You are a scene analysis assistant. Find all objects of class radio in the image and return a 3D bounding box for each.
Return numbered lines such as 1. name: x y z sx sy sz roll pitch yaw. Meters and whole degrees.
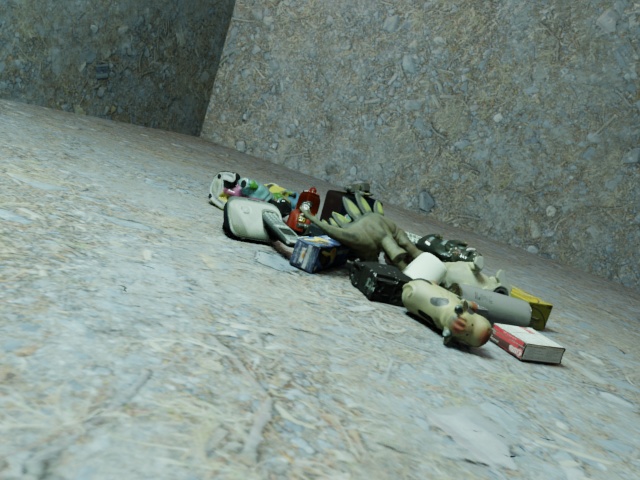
1. radio: 0.099 -0.079 1.712 0.073 0.131 0.229 25 13 37

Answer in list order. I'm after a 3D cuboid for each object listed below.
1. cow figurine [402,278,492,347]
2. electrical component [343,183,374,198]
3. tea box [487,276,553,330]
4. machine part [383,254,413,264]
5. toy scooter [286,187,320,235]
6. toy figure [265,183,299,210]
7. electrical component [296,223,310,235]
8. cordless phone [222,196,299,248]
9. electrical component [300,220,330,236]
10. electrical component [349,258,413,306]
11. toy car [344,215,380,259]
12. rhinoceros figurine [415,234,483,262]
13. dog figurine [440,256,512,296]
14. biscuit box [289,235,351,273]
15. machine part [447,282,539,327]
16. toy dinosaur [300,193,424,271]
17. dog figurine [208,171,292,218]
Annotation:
1. cow figurine: 0.231 0.131 0.992 0.127 0.085 0.195 16 11 -44
2. electrical component: 0.124 -0.153 1.669 0.078 0.045 0.102 -7 0 20
3. tea box: 0.460 0.149 1.304 0.098 0.068 0.170 11 13 -31
4. machine part: 0.264 0.055 1.507 0.179 0.056 0.179 18 12 -4
5. toy scooter: -0.040 -0.074 1.460 0.075 0.135 0.184 19 12 0
6. toy figure: -0.129 -0.135 1.777 0.180 0.082 0.089 26 11 29
7. electrical component: -0.025 -0.012 1.356 0.094 0.063 0.021 11 12 -35
8. cordless phone: -0.130 -0.024 1.209 0.146 0.088 0.184 10 17 -37
9. electrical component: -0.003 -0.004 1.311 0.048 0.074 0.119 23 21 32
10. electrical component: 0.142 0.090 1.124 0.134 0.058 0.115 12 14 -25
11. toy car: 0.089 -0.005 1.418 0.103 0.109 0.161 -6 -17 43
12. rhinoceros figurine: 0.331 0.031 1.373 0.112 0.073 0.191 9 9 -44
13. dog figurine: 0.343 0.111 1.277 0.172 0.121 0.191 49 -15 -12
14. biscuit box: 0.007 0.028 1.208 0.059 0.062 0.202 23 12 21
15. machine part: 0.352 0.144 1.132 0.243 0.079 0.079 17 11 -11
16. toy dinosaur: 0.113 -0.009 1.248 0.199 0.105 0.471 54 21 20
17. dog figurine: -0.187 -0.120 1.551 0.192 0.108 0.219 22 7 36
